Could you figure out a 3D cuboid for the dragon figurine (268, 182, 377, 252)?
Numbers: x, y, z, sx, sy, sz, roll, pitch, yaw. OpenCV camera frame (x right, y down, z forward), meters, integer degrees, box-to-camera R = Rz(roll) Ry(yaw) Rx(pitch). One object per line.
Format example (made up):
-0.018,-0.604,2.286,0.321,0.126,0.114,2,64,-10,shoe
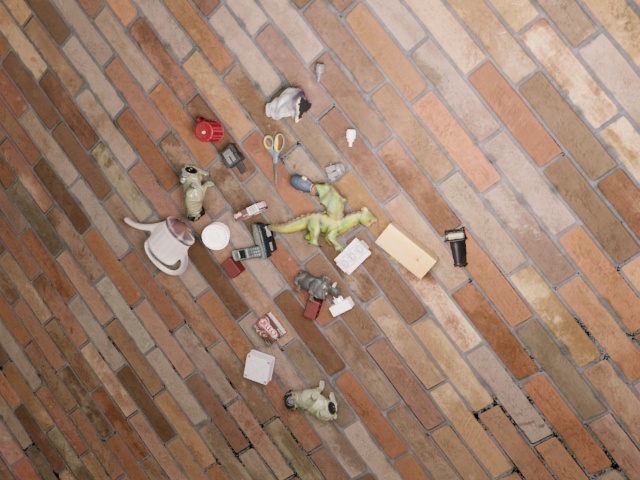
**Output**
0.006,-0.096,1.905,0.411,0.123,0.240,15,103,13,dragon figurine

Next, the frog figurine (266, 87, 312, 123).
-0.130,-0.502,1.891,0.160,0.120,0.139,17,72,24,frog figurine

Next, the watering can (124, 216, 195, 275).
-0.661,-0.016,2.146,0.222,0.105,0.349,-43,84,19,watering can
